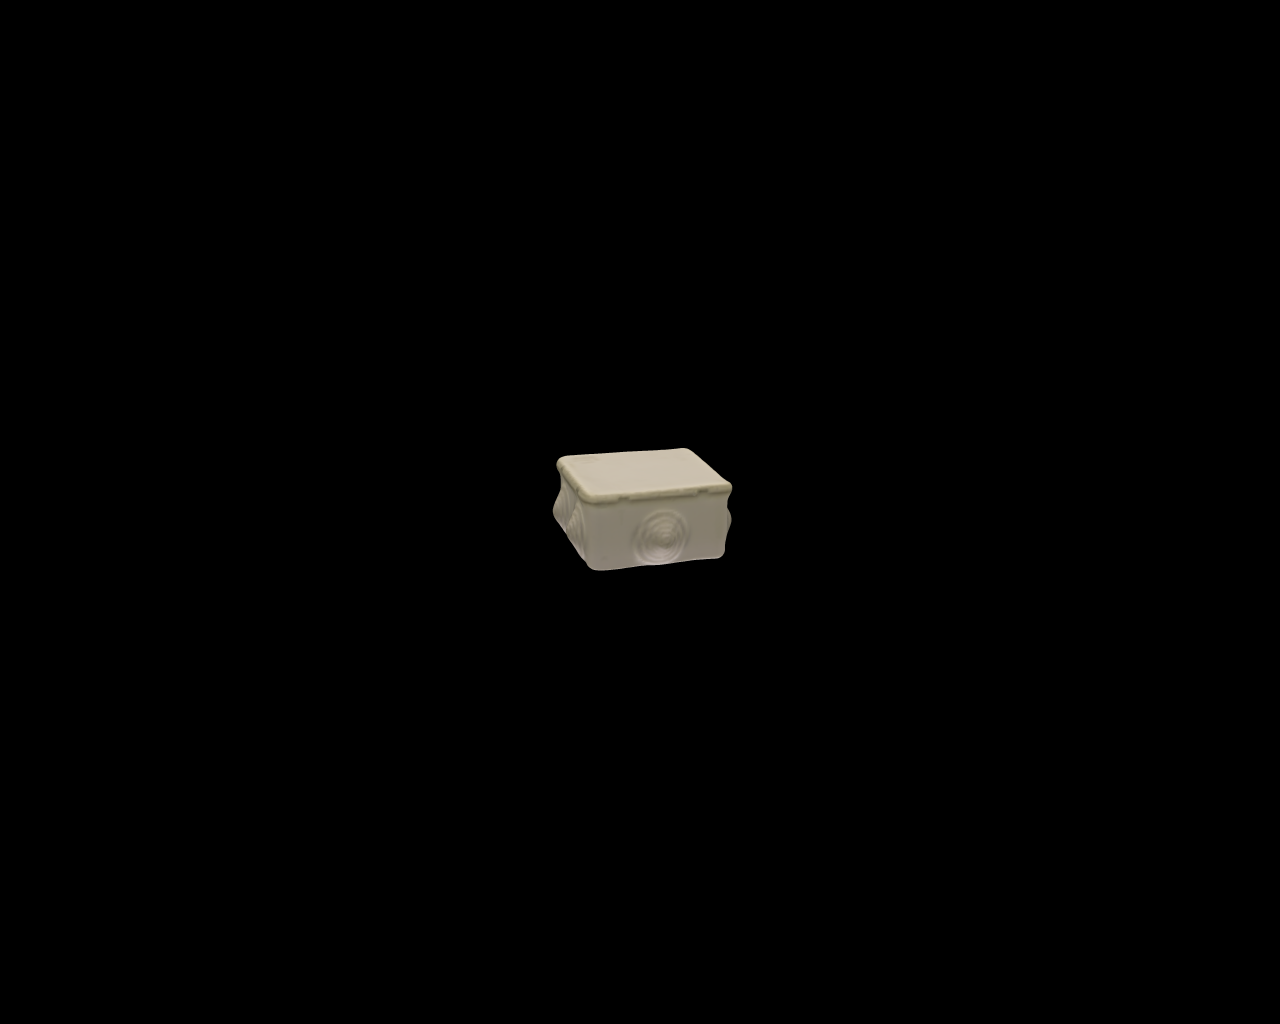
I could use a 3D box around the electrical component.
[{"bbox_3d":[0.001,-0.003,0.650,0.100,0.048,0.100,-5,19,-15],"label":"electrical component"}]
